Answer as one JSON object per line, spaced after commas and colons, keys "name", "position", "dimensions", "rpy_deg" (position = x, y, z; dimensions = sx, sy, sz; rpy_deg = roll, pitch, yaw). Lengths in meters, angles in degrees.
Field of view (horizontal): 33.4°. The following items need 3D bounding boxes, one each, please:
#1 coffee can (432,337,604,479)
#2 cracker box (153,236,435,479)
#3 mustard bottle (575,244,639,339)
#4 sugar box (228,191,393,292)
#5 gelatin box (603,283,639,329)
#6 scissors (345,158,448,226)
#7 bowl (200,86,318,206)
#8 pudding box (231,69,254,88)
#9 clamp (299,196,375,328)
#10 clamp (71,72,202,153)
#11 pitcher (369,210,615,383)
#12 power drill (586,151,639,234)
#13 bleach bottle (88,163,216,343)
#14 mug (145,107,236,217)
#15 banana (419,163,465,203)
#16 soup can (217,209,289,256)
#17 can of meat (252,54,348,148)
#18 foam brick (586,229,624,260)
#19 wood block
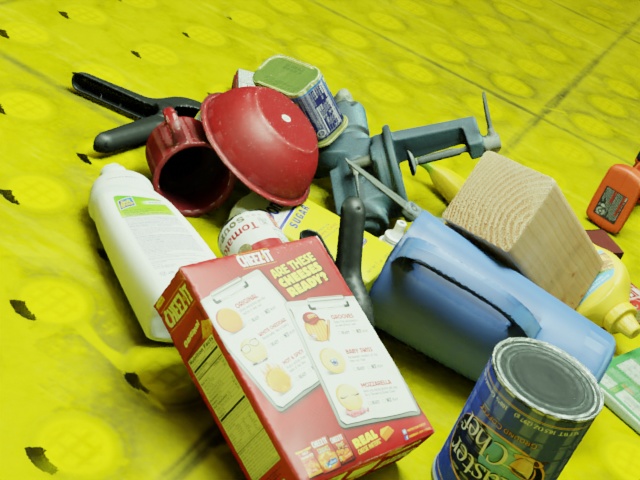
{"name": "coffee can", "position": [0.171, 0.171, 0.936], "dimensions": [0.102, 0.140, 0.103], "rpy_deg": [15, 32, -10]}
{"name": "cracker box", "position": [-0.023, 0.112, 0.925], "dimensions": [0.163, 0.072, 0.214], "rpy_deg": [-13, 63, -43]}
{"name": "mustard bottle", "position": [0.307, 0.047, 1.258], "dimensions": [0.192, 0.096, 0.058], "rpy_deg": [51, 4, 38]}
{"name": "sugar box", "position": [-0.008, 0.001, 1.183], "dimensions": [0.176, 0.048, 0.093], "rpy_deg": [31, 32, 14]}
{"name": "gelatin box", "position": [0.357, 0.072, 1.307], "dimensions": [0.089, 0.030, 0.073], "rpy_deg": [-6, 40, -36]}
{"name": "scissors", "position": [0.109, -0.017, 1.194], "dimensions": [0.201, 0.016, 0.096], "rpy_deg": [28, 37, -18]}
{"name": "bowl", "position": [-0.054, -0.117, 1.188], "dimensions": [0.162, 0.055, 0.162], "rpy_deg": [35, 30, -25]}
{"name": "pudding box", "position": [-0.064, -0.185, 1.444], "dimensions": [0.113, 0.039, 0.090], "rpy_deg": [12, 33, -11]}
{"name": "clamp", "position": [0.026, 0.044, 1.057], "dimensions": [0.039, 0.120, 0.171], "rpy_deg": [-7, 67, -23]}
{"name": "clamp", "position": [-0.195, -0.143, 1.301], "dimensions": [0.209, 0.036, 0.164], "rpy_deg": [8, 34, -21]}
{"name": "pitcher", "position": [0.170, 0.081, 1.079], "dimensions": [0.243, 0.145, 0.149], "rpy_deg": [31, 29, 10]}
{"name": "power drill", "position": [0.459, -0.103, 1.509], "dimensions": [0.057, 0.185, 0.187], "rpy_deg": [35, 43, 22]}
{"name": "bleach bottle", "position": [-0.167, 0.000, 1.076], "dimensions": [0.102, 0.068, 0.251], "rpy_deg": [1, 35, -31]}
{"name": "mug", "position": [-0.152, -0.095, 1.186], "dimensions": [0.093, 0.117, 0.081], "rpy_deg": [-24, 38, -6]}
{"name": "banana", "position": [0.189, -0.038, 1.366], "dimensions": [0.069, 0.037, 0.198], "rpy_deg": [5, 34, -34]}
{"name": "soup can", "position": [-0.056, 0.024, 1.096], "dimensions": [0.068, 0.069, 0.102], "rpy_deg": [-1, 38, -33]}
{"name": "can of meat", "position": [-0.026, -0.168, 1.275], "dimensions": [0.057, 0.084, 0.102], "rpy_deg": [-46, 44, -17]}
{"name": "foam brick", "position": [0.333, 0.021, 1.350], "dimensions": [0.078, 0.053, 0.051], "rpy_deg": [-2, 38, -31]}
{"name": "wood block", "position": [0.226, 0.001, 1.160], "dimensions": [0.091, 0.090, 0.205], "rpy_deg": [30, -7, 37]}
